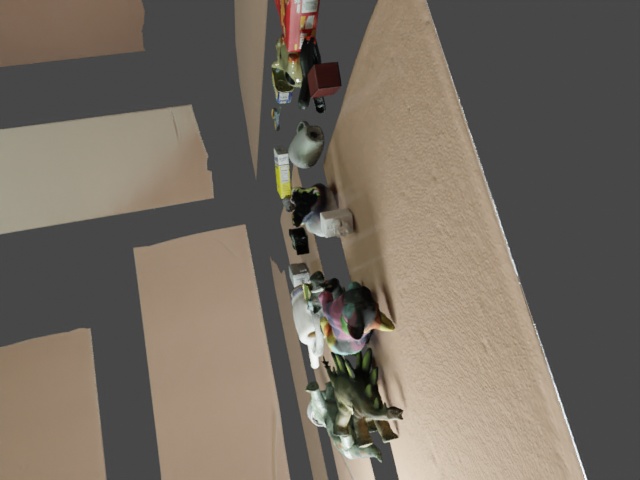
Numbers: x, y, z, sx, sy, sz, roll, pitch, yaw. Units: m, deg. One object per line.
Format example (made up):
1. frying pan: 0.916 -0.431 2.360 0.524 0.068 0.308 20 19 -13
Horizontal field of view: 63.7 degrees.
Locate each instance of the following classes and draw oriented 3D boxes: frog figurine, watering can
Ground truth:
1. frog figurine: 0.004 -0.065 1.290 0.157 0.122 0.140 35 -159 -51
2. watering can: -0.031 0.279 1.682 0.340 0.104 0.229 97 160 -57
